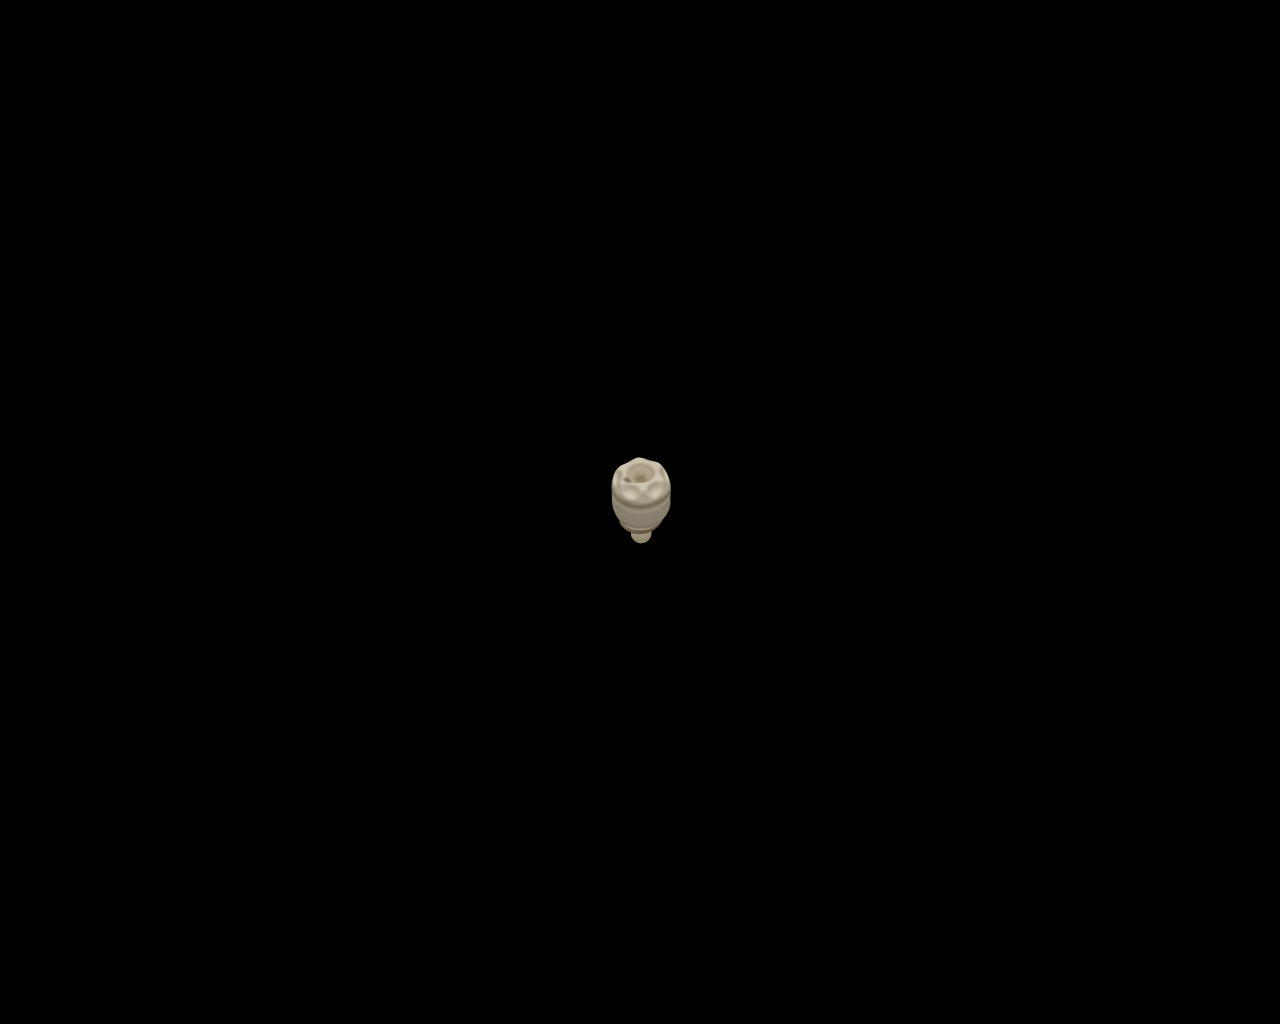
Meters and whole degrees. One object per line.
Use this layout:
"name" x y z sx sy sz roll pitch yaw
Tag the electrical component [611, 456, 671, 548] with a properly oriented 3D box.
"electrical component" 0.001 -0.003 0.650 0.035 0.035 0.061 0 -43 0
